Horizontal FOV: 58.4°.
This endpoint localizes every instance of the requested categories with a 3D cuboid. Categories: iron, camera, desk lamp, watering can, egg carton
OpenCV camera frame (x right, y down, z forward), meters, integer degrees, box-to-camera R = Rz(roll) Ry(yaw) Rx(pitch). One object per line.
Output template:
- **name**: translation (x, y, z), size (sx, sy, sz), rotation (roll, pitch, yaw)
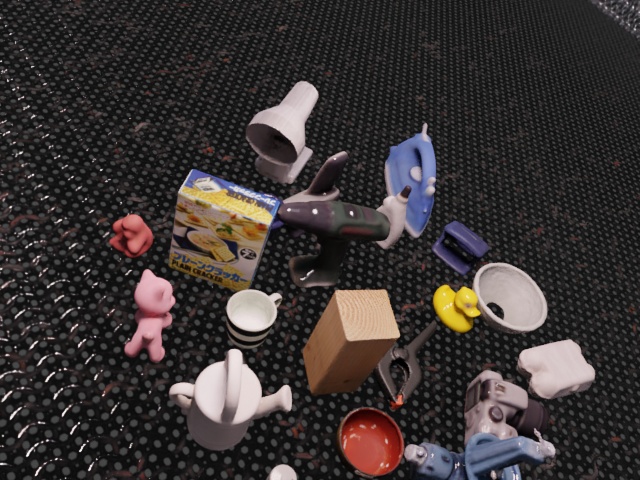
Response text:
- **iron**: translation (0.233, -0.144, 1.330), size (0.119, 0.141, 0.258), rotation (8, 51, -14)
- **camera**: translation (0.340, 0.318, 1.028), size (0.137, 0.100, 0.143), rotation (21, 49, -4)
- **desk lamp**: translation (-0.076, -0.223, 1.228), size (0.118, 0.213, 0.203), rotation (27, 48, 2)
- **watering can**: translation (-0.131, 0.232, 0.856), size (0.173, 0.194, 0.100), rotation (-8, 56, -26)
- **egg carton**: translation (0.472, 0.260, 1.145), size (0.151, 0.069, 0.107), rotation (-7, 56, -25)

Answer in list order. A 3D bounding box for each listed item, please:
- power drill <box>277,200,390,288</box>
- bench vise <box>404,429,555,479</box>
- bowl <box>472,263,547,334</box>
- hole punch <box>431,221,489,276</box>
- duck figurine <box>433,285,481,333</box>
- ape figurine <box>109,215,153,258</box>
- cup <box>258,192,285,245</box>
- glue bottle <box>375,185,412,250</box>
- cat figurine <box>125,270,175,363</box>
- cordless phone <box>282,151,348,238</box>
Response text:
- **power drill**: translation (0.010, 0.004, 1.082), size (0.230, 0.208, 0.075), rotation (-3, 54, -23)
- **bench vise**: translation (0.244, 0.356, 0.882), size (0.208, 0.219, 0.121), rotation (2, 52, -19)
- **bowl**: translation (0.386, 0.135, 1.210), size (0.168, 0.074, 0.167), rotation (11, 50, -13)
- **hole punch**: translation (0.319, 0.004, 1.278), size (0.108, 0.091, 0.101), rotation (41, 50, 13)
- **duck figurine**: translation (0.285, 0.128, 1.169), size (0.078, 0.086, 0.104), rotation (-19, 62, -32)
- **ape figurine**: translation (-0.341, -0.013, 1.040), size (0.076, 0.092, 0.077), rotation (-3, 54, -23)
- **cup**: translation (-0.128, -0.039, 1.139), size (0.117, 0.095, 0.092), rotation (29, 49, 3)
- **glue bottle**: translation (0.154, -0.056, 1.208), size (0.078, 0.173, 0.037), rotation (44, 51, 16)
- **cat figurine**: translation (-0.276, 0.119, 0.942), size (0.067, 0.117, 0.127), rotation (10, 50, -13)
- **cordless phone**: translation (-0.018, -0.105, 1.174), size (0.094, 0.185, 0.148), rotation (44, 51, 17)
